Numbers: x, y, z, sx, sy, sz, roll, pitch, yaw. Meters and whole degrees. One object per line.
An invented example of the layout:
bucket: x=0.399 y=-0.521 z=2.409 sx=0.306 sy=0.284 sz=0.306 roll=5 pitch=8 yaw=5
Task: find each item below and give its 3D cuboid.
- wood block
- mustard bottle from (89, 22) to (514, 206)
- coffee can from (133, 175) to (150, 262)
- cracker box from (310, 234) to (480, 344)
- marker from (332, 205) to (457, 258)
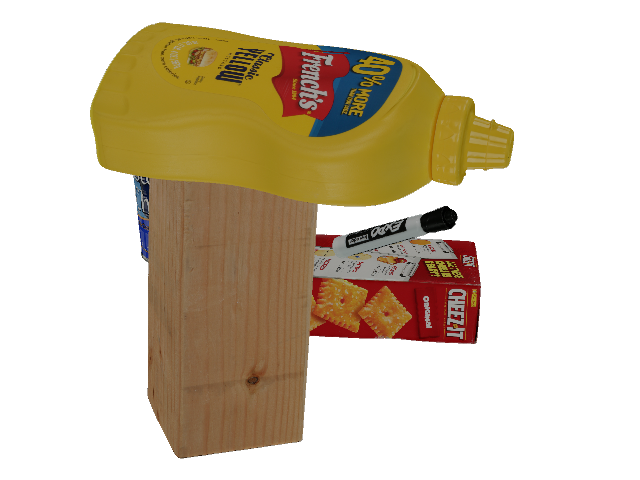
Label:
wood block: x=-0.061 y=0.026 z=0.700 sx=0.090 sy=0.206 sz=0.090 roll=-4 pitch=22 yaw=-21
mustard bottle: x=-0.005 y=-0.058 z=0.508 sx=0.192 sy=0.058 sz=0.096 roll=11 pitch=39 yaw=14
coffee can: x=-0.126 y=-0.057 z=1.009 sx=0.103 sy=0.140 sz=0.103 roll=-2 pitch=21 yaw=1
cracker box: x=0.056 y=0.049 z=1.117 sx=0.214 sy=0.072 sz=0.164 roll=3 pitch=16 yaw=6
marker: x=0.060 y=-0.006 z=0.875 sx=0.121 sy=0.020 sz=0.020 roll=-16 pitch=-10 yaw=40
